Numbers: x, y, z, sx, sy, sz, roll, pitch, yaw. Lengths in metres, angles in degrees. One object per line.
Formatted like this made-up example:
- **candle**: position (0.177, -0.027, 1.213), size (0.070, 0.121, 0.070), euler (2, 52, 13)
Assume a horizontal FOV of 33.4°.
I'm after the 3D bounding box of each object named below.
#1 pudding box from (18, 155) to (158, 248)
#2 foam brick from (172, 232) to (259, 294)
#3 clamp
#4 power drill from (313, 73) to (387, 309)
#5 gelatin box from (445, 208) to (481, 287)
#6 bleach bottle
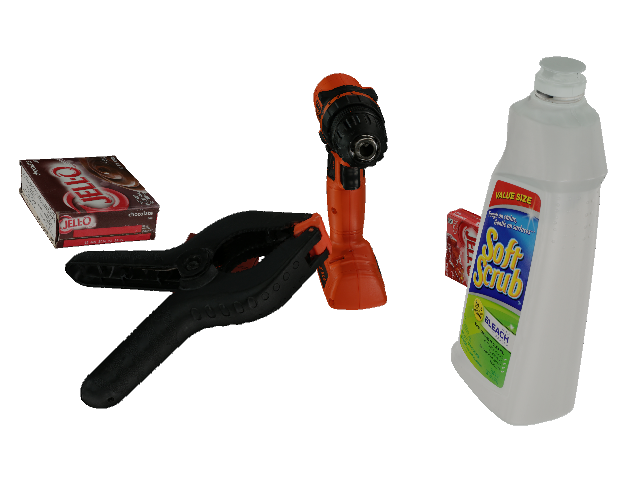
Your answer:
- **pudding box**: position (-0.203, -0.035, 0.925), size (0.089, 0.039, 0.114), euler (-5, 27, -31)
- **foam brick**: position (-0.109, 0.035, 1.109), size (0.078, 0.051, 0.053), euler (16, 32, 4)
- **clamp**: position (-0.075, 0.034, 0.637), size (0.171, 0.120, 0.039), euler (-17, -39, 9)
- **power drill**: position (0.028, -0.039, 0.918), size (0.057, 0.188, 0.184), euler (-2, 22, -4)
- **gelatin box**: position (0.186, 0.014, 1.288), size (0.030, 0.089, 0.073), euler (-21, 33, -33)
- **bleach bottle**: position (0.142, -0.002, 0.717), size (0.068, 0.251, 0.103), euler (-10, 32, -18)
